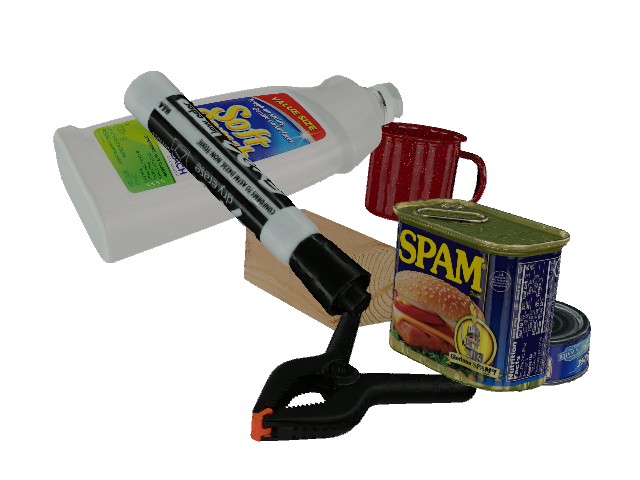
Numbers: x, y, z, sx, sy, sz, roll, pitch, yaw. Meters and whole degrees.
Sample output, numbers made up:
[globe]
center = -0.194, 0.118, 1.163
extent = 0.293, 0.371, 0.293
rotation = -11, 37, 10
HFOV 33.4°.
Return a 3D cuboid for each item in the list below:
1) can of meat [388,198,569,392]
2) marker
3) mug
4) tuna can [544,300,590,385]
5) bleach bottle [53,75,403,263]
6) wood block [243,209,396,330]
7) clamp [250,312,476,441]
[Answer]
[can of meat]
center = 0.083, 0.029, 0.591
extent = 0.057, 0.084, 0.102
rotation = -8, 18, -34
[marker]
center = -0.026, -0.017, 0.367
extent = 0.121, 0.020, 0.020
rotation = 44, 22, 25
[mug]
center = 0.098, -0.061, 1.002
extent = 0.117, 0.081, 0.093
rotation = 10, 15, 14
[tuna can]
center = 0.151, 0.071, 0.771
extent = 0.086, 0.034, 0.086
rotation = 0, 20, 0
[bleach bottle]
center = -0.058, -0.071, 0.780
extent = 0.250, 0.103, 0.068
rotation = -22, -31, -19
[wood block]
center = -0.003, 0.031, 1.301
extent = 0.090, 0.090, 0.206
rotation = -7, 19, -33
[clamp]
center = 0.029, 0.132, 0.967
extent = 0.165, 0.036, 0.209
rotation = 28, 38, 32
